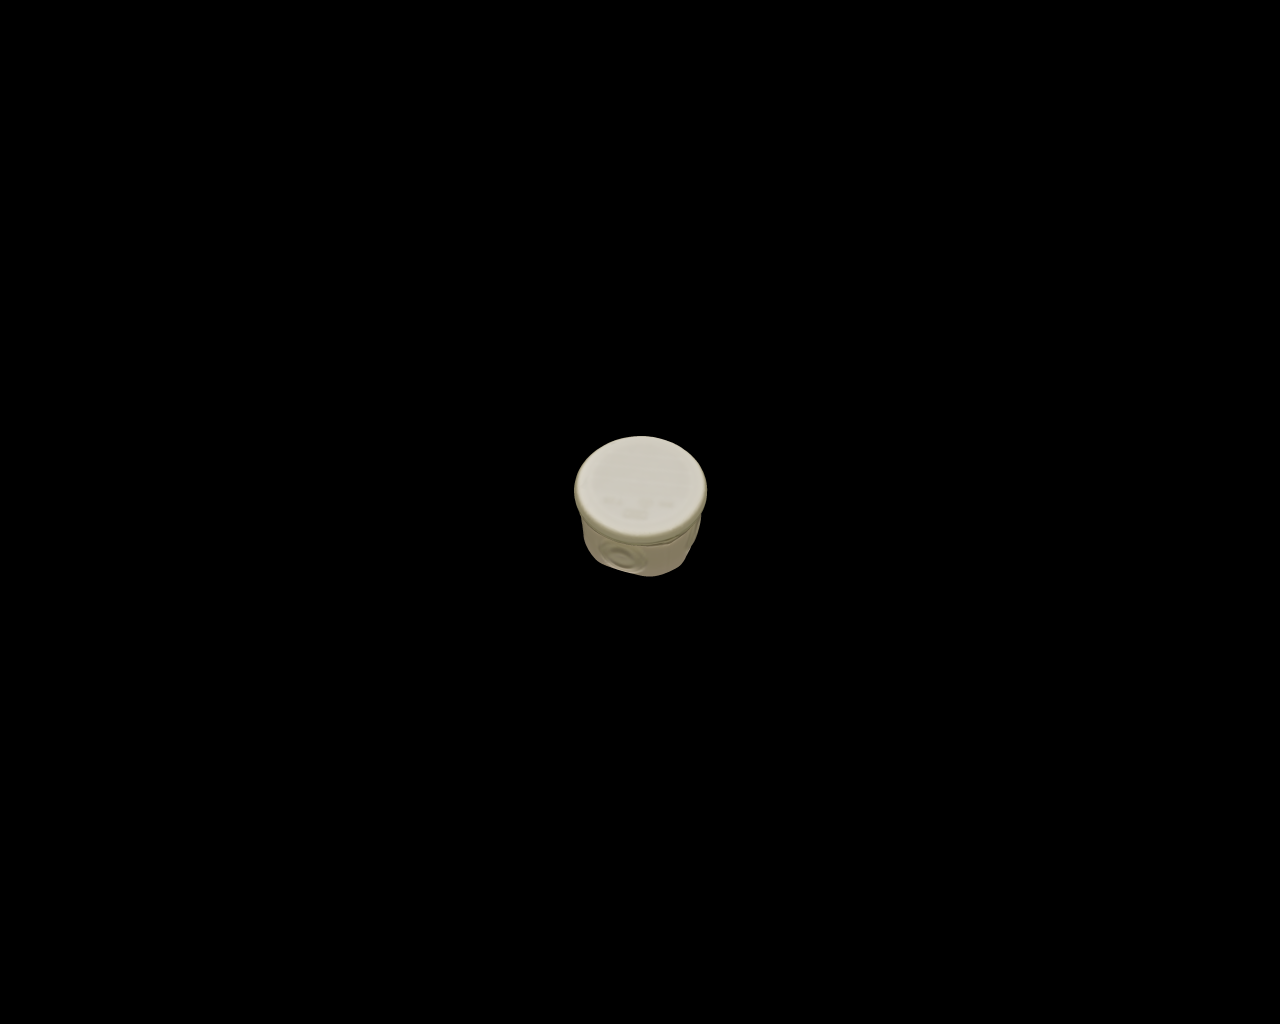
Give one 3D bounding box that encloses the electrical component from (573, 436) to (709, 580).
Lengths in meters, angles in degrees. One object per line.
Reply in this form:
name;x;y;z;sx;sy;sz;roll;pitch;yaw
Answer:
electrical component;0.001;-0.003;0.650;0.080;0.080;0.050;0;-37;0
